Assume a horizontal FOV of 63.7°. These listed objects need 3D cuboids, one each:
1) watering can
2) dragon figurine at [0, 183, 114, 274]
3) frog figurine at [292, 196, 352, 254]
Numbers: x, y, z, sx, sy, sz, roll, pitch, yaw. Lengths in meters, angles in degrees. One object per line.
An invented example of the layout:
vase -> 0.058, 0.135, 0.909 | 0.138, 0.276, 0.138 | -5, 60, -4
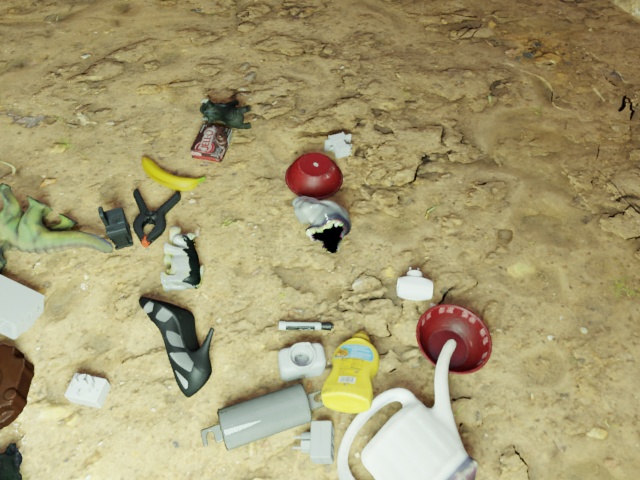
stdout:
watering can -> 0.196, 0.359, 0.952 | 0.351, 0.102, 0.227 | -39, 61, -16
dragon figurine -> -0.705, 0.017, 1.202 | 0.413, 0.120, 0.246 | 26, 73, 18
frog figurine -> 0.004, -0.064, 1.280 | 0.137, 0.120, 0.163 | 16, 35, -33
